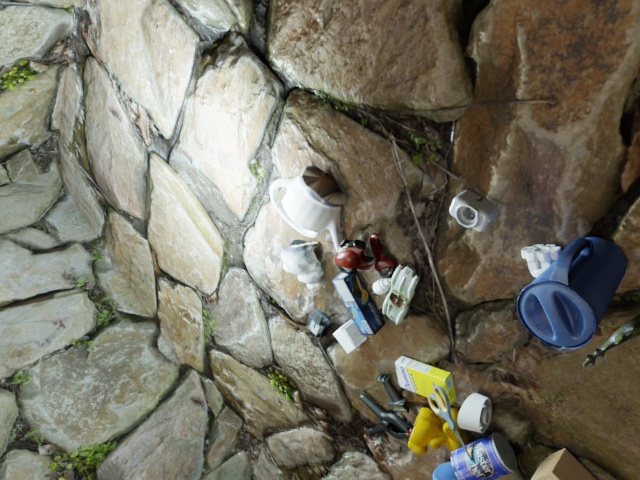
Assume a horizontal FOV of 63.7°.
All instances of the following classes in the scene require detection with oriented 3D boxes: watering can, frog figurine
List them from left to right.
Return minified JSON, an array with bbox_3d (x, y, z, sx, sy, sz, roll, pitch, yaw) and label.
[{"bbox_3d":[-0.056,0.086,1.650,0.137,0.124,0.158,-3,99,27],"label":"frog figurine"},{"bbox_3d":[0.005,-0.076,1.508,0.348,0.106,0.219,39,136,3],"label":"watering can"}]
